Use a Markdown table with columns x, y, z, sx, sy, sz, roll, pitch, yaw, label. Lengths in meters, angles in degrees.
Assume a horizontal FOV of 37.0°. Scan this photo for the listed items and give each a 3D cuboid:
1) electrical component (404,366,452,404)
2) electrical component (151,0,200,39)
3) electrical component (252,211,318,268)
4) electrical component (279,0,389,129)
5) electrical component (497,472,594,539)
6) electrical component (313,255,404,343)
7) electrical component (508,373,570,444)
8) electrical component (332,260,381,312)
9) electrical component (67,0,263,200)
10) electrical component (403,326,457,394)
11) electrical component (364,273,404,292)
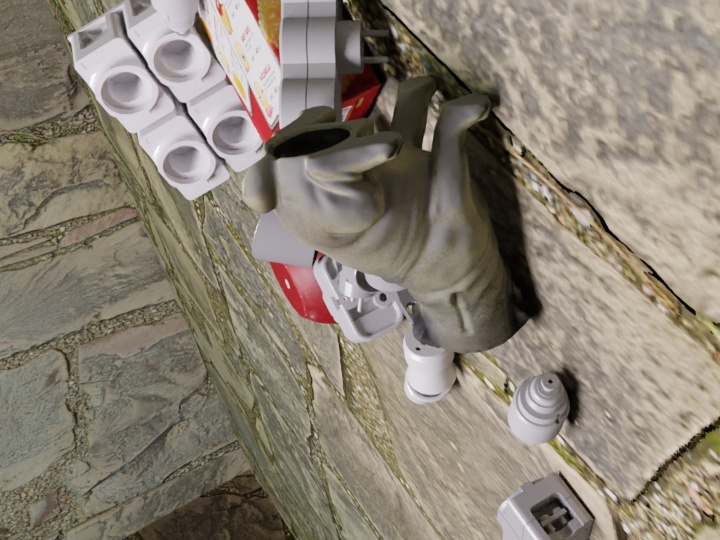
| x | y | z | sx | sy | sz | roll | pitch | yaw | label |
| --- | --- | --- | --- | --- | --- | --- | --- | --- | --- |
| 0.062 | 0.106 | 1.014 | 0.044 | 0.044 | 0.065 | 60 | 170 | 10 | electrical component |
| -0.151 | -0.222 | 0.880 | 0.040 | 0.040 | 0.078 | 55 | 162 | 29 | electrical component |
| -0.060 | -0.051 | 1.031 | 0.099 | 0.064 | 0.099 | 15 | -90 | -89 | electrical component |
| -0.016 | -0.156 | 0.753 | 0.052 | 0.074 | 0.138 | 34 | -124 | -84 | electrical component |
| 0.148 | 0.208 | 0.873 | 0.055 | 0.050 | 0.089 | 53 | 163 | 32 | electrical component |
| -0.004 | 0.022 | 1.061 | 0.095 | 0.054 | 0.059 | 63 | 166 | 0 | electrical component |
| 0.128 | 0.094 | 0.759 | 0.040 | 0.040 | 0.078 | 56 | 164 | 24 | electrical component |
| 0.000 | 0.000 | 0.991 | 0.077 | 0.043 | 0.079 | -128 | 38 | -54 | electrical component |
| -0.168 | -0.160 | 0.993 | 0.186 | 0.105 | 0.060 | 53 | -170 | -43 | electrical component |
| 0.062 | 0.077 | 0.950 | 0.045 | 0.045 | 0.055 | 51 | 161 | 38 | electrical component |
| 0.003 | -0.048 | 0.918 | 0.138 | 0.052 | 0.073 | 48 | 160 | 44 | electrical component |
